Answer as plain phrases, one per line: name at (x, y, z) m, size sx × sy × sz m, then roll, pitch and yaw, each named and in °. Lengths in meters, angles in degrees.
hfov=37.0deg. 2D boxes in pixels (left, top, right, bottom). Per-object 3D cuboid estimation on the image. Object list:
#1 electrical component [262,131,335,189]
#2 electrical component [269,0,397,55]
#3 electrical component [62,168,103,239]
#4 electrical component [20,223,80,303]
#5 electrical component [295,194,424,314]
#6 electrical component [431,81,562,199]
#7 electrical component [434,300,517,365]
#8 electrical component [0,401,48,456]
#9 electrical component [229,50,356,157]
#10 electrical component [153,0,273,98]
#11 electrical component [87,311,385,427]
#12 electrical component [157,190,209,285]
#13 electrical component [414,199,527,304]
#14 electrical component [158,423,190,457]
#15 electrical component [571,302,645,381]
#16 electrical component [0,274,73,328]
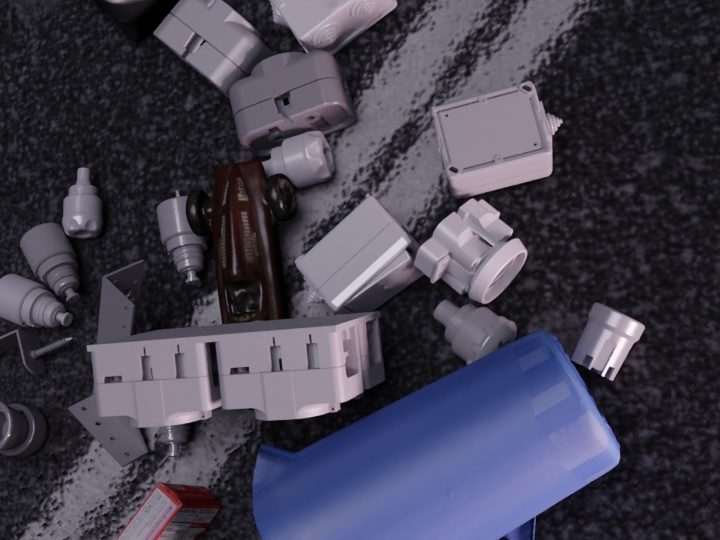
electrical component at (-0.055, -0.088, 0.892) m, size 0.062 × 0.043 × 0.043 m, roll -15°, pitch 73°, yaw 16°
electrical component at (-0.031, -0.240, 0.917) m, size 0.100 × 0.048 × 0.099 m, roll -36°, pitch 69°, yaw 7°
electrical component at (-0.245, -0.060, 0.953) m, size 0.035 × 0.035 × 0.061 m, roll -9°, pitch 72°, yaw 16°
electrical component at (-0.267, -0.005, 0.943) m, size 0.040 × 0.040 × 0.078 m, roll -36°, pitch 69°, yaw 7°
electrical component at (0.000, 0.000, 0.842) m, size 0.096 × 0.062 × 0.061 m, roll -42°, pitch 68°, yaw 4°
electrical component at (0.109, -0.100, 0.834) m, size 0.096 × 0.061 × 0.061 m, roll -14°, pitch 73°, yaw 6°
electrical component at (0.084, 0.046, 0.814) m, size 0.062 × 0.048 × 0.048 m, roll 36°, pitch 90°, yaw 29°
electrical component at (-0.298, 0.135, 0.911) m, size 0.045 × 0.055 × 0.045 m, roll -4°, pitch 76°, yaw 18°
electrical component at (-0.058, -0.142, 0.900) m, size 0.095 × 0.054 × 0.059 m, roll -19°, pitch 72°, yaw 13°
electrical component at (-0.124, -0.196, 0.935) m, size 0.095 × 0.054 × 0.059 m, roll 40°, pitch 91°, yaw 22°
electrical component at (-0.086, 0.072, 0.780) m, size 0.186 × 0.105 × 0.060 m, roll -5°, pitch 91°, yaw 17°
electrical component at (-0.147, -0.026, 0.909) m, size 0.040 × 0.040 × 0.078 m, roll -17°, pitch 73°, yaw 14°
electrical component at (0.088, -0.012, 0.815) m, size 0.057 × 0.058 × 0.078 m, roll 41°, pitch 56°, yaw 20°
electrical component at (-0.151, 0.112, 0.876) m, size 0.040 × 0.040 × 0.078 m, roll -7°, pitch 75°, yaw 17°
electrical component at (0.179, 0.052, 0.783) m, size 0.040 × 0.040 × 0.046 m, roll 27°, pitch 92°, yaw 22°
electrical component at (-0.286, 0.031, 0.940) m, size 0.078 × 0.040 × 0.040 m, roll 19°, pitch 83°, yaw 22°
